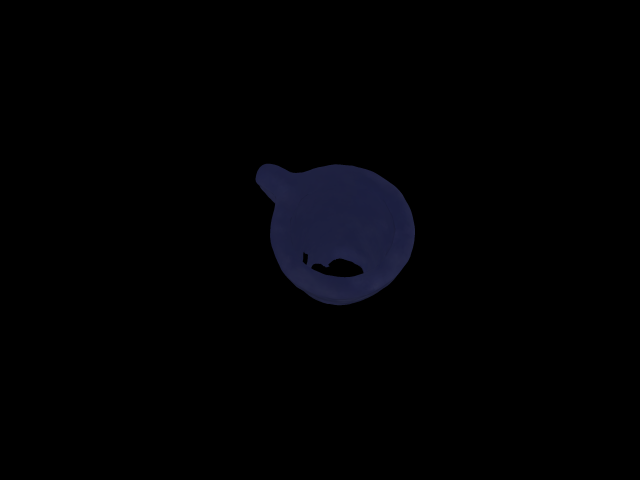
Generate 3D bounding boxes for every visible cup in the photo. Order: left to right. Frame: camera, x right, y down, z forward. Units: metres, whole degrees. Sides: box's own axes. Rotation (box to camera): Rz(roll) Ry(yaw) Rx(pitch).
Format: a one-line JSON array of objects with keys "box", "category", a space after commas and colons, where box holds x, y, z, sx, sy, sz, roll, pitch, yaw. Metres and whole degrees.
[{"box": [0.004, 0.001, 0.400, 0.117, 0.095, 0.092, 37, 71, 15], "category": "cup"}]
